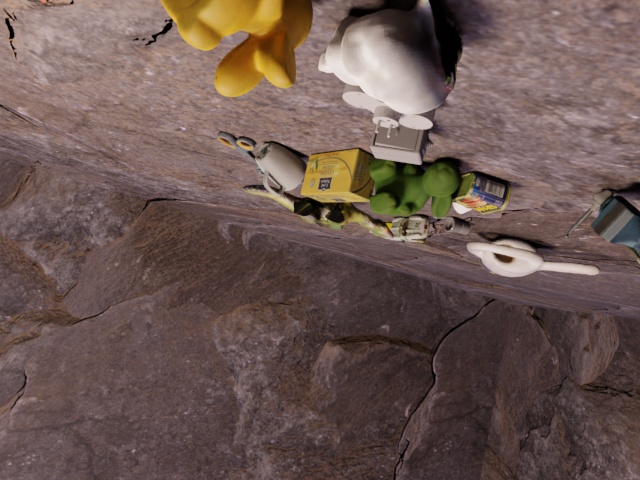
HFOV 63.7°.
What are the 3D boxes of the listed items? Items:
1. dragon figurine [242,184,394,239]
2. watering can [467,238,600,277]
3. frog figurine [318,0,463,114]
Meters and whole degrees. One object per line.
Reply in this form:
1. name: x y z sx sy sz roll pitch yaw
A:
1. dragon figurine: 0.004 -0.071 1.417 0.411 0.124 0.239 13 162 9
2. watering can: 0.600 0.062 1.502 0.348 0.104 0.222 14 174 12
3. frog figurine: 0.061 -0.189 0.551 0.159 0.122 0.138 -5 -178 33
